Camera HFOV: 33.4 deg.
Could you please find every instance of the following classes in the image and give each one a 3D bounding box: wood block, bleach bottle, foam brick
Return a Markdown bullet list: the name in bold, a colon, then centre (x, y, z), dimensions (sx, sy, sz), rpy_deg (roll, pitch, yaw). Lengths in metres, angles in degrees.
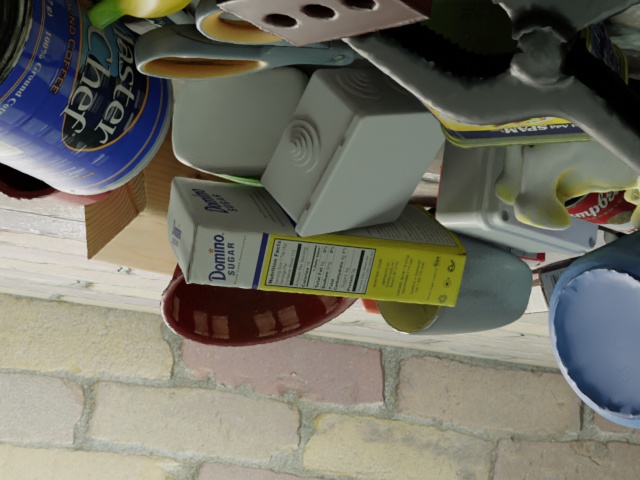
- **wood block**: centre (-0.081, -0.022, 0.880), dimensions (0.205, 0.091, 0.090), rpy_deg (15, 143, -38)
- **bleach bottle**: centre (-0.002, -0.057, 0.777), dimensions (0.103, 0.068, 0.250), rpy_deg (2, 172, 26)
- **foam brick**: centre (0.003, -0.117, 0.442), dimensions (0.078, 0.051, 0.052), rpy_deg (-2, 167, 44)

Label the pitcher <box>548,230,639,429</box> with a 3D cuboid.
- **pitcher**: centre (0.266, 0.032, 0.664), dimensions (0.242, 0.145, 0.149), rpy_deg (-16, 147, -36)

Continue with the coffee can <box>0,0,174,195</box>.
- **coffee can**: centre (-0.154, -0.089, 0.560), dimensions (0.103, 0.103, 0.140), rpy_deg (3, 170, 21)

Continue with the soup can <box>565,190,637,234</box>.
- **soup can**: centre (0.191, -0.043, 0.709), dimensions (0.102, 0.068, 0.069), rpy_deg (14, 168, -39)

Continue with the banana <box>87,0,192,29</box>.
- **banana**: centre (-0.085, -0.129, 0.432), dimensions (0.069, 0.037, 0.198), rpy_deg (-22, 168, 0)

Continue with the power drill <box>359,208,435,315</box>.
- **power drill**: centre (0.087, 0.013, 0.962), dimensions (0.184, 0.057, 0.187), rpy_deg (3, -162, 13)

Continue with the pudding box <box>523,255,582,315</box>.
- **pudding box**: centre (0.227, 0.031, 0.884), dimensions (0.113, 0.039, 0.090), rpy_deg (-12, 174, -4)

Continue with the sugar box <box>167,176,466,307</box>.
- **sugar box**: centre (-0.005, 0.001, 0.680), dimensions (0.176, 0.048, 0.093), rpy_deg (4, -160, -17)

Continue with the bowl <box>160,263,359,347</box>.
- **bowl**: centre (-0.045, 0.019, 0.813), dimensions (0.162, 0.055, 0.162), rpy_deg (-10, 148, -7)

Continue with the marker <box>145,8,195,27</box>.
- **marker**: centre (-0.086, -0.123, 0.565), dimensions (0.020, 0.020, 0.121), rpy_deg (3, 170, 21)

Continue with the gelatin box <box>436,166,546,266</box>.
- **gelatin box**: centre (0.137, -0.021, 0.855), dimensions (0.089, 0.073, 0.030), rpy_deg (7, 171, -1)

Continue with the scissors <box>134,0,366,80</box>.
- **scissors**: centre (0.008, -0.104, 0.537), dimensions (0.201, 0.016, 0.096), rpy_deg (-7, 169, -22)

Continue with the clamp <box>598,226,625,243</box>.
- **clamp**: centre (0.261, -0.017, 0.907), dimensions (0.171, 0.039, 0.120), rpy_deg (18, 160, -37)

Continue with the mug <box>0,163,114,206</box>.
- **mug**: centre (-0.175, -0.075, 0.752), dimensions (0.117, 0.093, 0.081), rpy_deg (-32, 168, 8)

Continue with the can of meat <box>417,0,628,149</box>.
- **can of meat**: centre (0.096, -0.088, 0.539), dimensions (0.102, 0.057, 0.083), rpy_deg (-1, 166, 26)

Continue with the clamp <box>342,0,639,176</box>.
- **clamp**: centre (0.103, -0.093, 0.444), dimensions (0.210, 0.036, 0.165), rpy_deg (20, 132, 18)
